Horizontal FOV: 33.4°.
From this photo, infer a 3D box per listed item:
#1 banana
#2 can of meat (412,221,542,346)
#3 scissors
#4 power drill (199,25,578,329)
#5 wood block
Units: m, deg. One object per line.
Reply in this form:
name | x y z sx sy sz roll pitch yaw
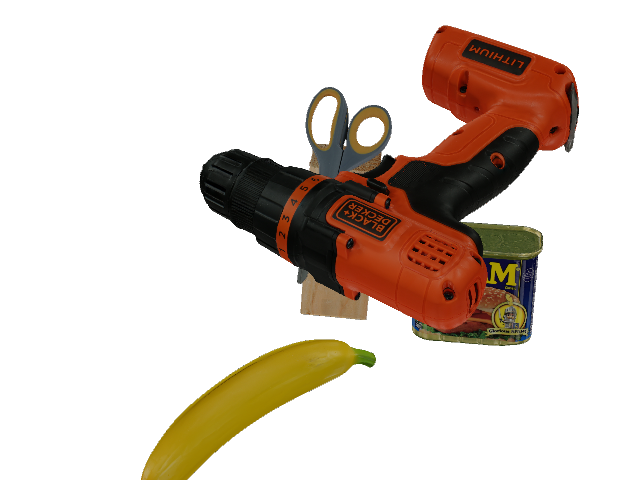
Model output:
banana | -0.052 0.121 0.753 0.198 0.069 0.037 -30 40 -2
can of meat | 0.123 0.035 0.854 0.102 0.084 0.057 4 23 10
scissors | 0.024 -0.057 1.063 0.096 0.202 0.016 -1 -13 3
power drill | 0.047 -0.047 0.618 0.185 0.057 0.187 27 59 28
wood block | 0.026 -0.012 1.386 0.090 0.206 0.090 5 25 1
